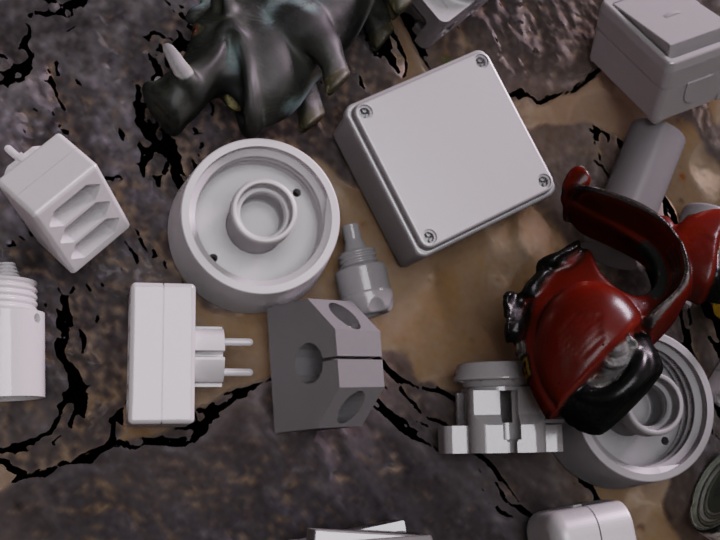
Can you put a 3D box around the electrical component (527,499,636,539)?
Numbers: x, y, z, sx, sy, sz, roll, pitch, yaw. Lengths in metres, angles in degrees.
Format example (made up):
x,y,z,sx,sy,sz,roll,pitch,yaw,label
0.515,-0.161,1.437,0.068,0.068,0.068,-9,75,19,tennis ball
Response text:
x,y,z,sx,sy,sz,roll,pitch,yaw,label
0.142,0.199,0.684,0.059,0.054,0.095,-7,81,-15,electrical component

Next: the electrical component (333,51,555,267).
x,y,z,sx,sy,sz,roll,pitch,yaw,label
0.055,-0.073,0.714,0.109,0.056,0.108,-26,86,-17,electrical component

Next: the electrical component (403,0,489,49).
x,y,z,sx,sy,sz,roll,pitch,yaw,label
0.068,-0.205,0.743,0.089,0.056,0.050,-40,91,-17,electrical component

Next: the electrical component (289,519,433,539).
x,y,z,sx,sy,sz,roll,pitch,yaw,label
-0.007,0.184,0.647,0.096,0.062,0.061,-1,79,-14,electrical component

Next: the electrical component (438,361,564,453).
x,y,z,sx,sy,sz,roll,pitch,yaw,label
0.090,0.088,0.691,0.078,0.058,0.057,1,81,-9,electrical component

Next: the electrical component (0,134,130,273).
x,y,z,sx,sy,sz,roll,pitch,yaw,label
-0.189,-0.049,0.650,0.077,0.065,0.047,38,71,26,electrical component

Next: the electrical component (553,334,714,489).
x,y,z,sx,sy,sz,roll,pitch,yaw,label
0.181,0.090,0.712,0.108,0.060,0.108,3,79,-13,electrical component

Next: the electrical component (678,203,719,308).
x,y,z,sx,sy,sz,roll,pitch,yaw,label
0.238,-0.011,0.755,0.040,0.040,0.078,25,75,-8,electrical component

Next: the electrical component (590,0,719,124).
x,y,z,sx,sy,sz,roll,pitch,yaw,label
0.208,-0.161,0.753,0.062,0.061,0.096,-21,53,-16,electrical component

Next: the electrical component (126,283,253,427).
x,y,z,sx,sy,sz,roll,pitch,yaw,label
-0.103,0.053,0.656,0.076,0.047,0.083,2,79,-13,electrical component

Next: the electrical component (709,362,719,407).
x,y,z,sx,sy,sz,roll,pitch,yaw,label
0.289,0.065,0.731,0.047,0.083,0.075,39,73,-4,electrical component

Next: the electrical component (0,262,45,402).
x,y,z,sx,sy,sz,roll,pitch,yaw,label
-0.209,0.036,0.636,0.043,0.043,0.081,-1,79,-14,electrical component

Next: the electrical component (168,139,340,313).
x,y,z,sx,sy,sz,roll,pitch,yaw,label
-0.064,-0.030,0.675,0.108,0.060,0.108,3,79,-13,electrical component

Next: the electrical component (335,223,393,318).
x,y,z,sx,sy,sz,roll,pitch,yaw,label
0.000,0.000,0.698,0.035,0.035,0.061,-10,80,-15,electrical component
